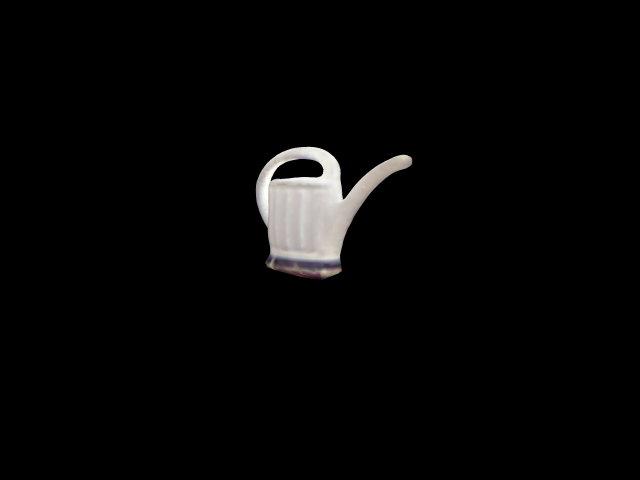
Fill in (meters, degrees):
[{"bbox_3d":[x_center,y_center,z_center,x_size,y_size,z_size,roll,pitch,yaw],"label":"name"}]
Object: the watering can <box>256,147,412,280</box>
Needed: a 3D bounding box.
[{"bbox_3d":[0.003,-0.043,0.850,0.104,0.223,0.348,-5,8,-43],"label":"watering can"}]
